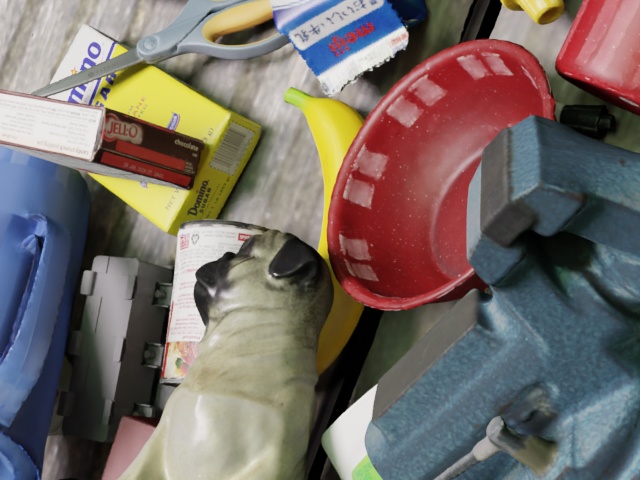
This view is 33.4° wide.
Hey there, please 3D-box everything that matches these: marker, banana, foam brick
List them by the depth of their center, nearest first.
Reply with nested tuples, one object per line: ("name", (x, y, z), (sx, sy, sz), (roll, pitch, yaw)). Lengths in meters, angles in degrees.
("marker", (0.112, -0.074, 0.621), (0.121, 0.020, 0.020), (11, 84, 34))
("foam brick", (-0.088, 0.142, 0.662), (0.051, 0.078, 0.053), (13, 85, 35))
("banana", (0.009, -0.006, 0.663), (0.070, 0.037, 0.198), (-11, 71, 43))

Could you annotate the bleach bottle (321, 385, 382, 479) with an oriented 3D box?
("bleach bottle", (0.102, 0.179, 0.529), (0.103, 0.067, 0.251), (-46, 66, 33))

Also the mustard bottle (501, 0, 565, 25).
("mustard bottle", (0.099, -0.207, 0.640), (0.096, 0.058, 0.192), (-31, 64, 22))

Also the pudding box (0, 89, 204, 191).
("pudding box", (-0.145, -0.064, 0.685), (0.114, 0.089, 0.039), (11, 86, 36))

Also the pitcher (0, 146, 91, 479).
("pitcher", (-0.218, 0.043, 0.697), (0.149, 0.145, 0.242), (0, 48, 5))

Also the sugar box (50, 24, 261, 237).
("sugar box", (-0.129, -0.079, 0.762), (0.176, 0.048, 0.093), (33, 96, 33))

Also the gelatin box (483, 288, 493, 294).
("gelatin box", (0.124, 0.053, 0.577), (0.089, 0.030, 0.073), (26, 94, 34))

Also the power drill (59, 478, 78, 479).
("power drill", (-0.245, 0.176, 0.753), (0.185, 0.057, 0.188), (-48, 59, 22))

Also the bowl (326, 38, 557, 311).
("bowl", (0.077, -0.027, 0.586), (0.162, 0.055, 0.162), (-32, 43, 36))

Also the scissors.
("scissors", (-0.109, -0.150, 0.746), (0.202, 0.016, 0.096), (-8, 60, 10))

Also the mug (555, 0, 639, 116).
("mug", (0.170, -0.112, 0.560), (0.081, 0.093, 0.117), (-65, 25, 8))

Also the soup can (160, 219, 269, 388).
("soup can", (-0.062, 0.044, 0.676), (0.069, 0.068, 0.102), (-3, 76, 32))
